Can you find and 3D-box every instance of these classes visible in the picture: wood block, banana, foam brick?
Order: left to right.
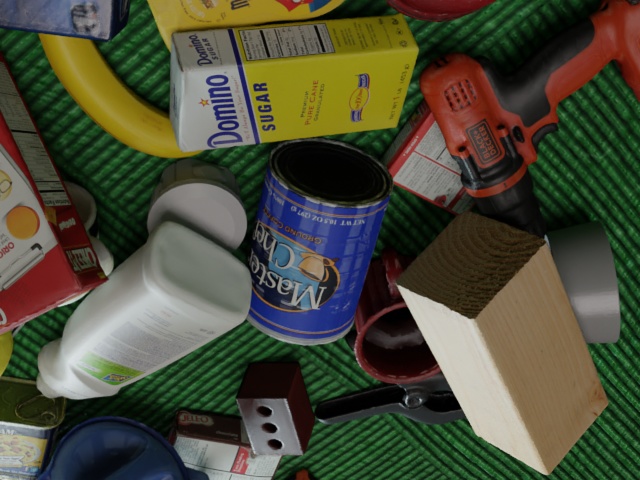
[{"bbox_3d":[-0.154,-0.119,0.819,0.197,0.037,0.069,38,90,-30],"label":"banana"},{"bbox_3d":[-0.041,0.160,1.009,0.053,0.051,0.078,-4,126,17],"label":"foam brick"},{"bbox_3d":[0.154,0.086,0.881,0.090,0.090,0.206,-45,130,-18],"label":"wood block"}]

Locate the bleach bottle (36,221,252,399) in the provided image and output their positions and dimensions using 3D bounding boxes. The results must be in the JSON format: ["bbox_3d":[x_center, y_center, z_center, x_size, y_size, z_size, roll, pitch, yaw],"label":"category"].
[{"bbox_3d":[-0.172,0.077,0.906,0.102,0.068,0.251,31,135,-31],"label":"bleach bottle"}]

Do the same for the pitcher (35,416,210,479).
[{"bbox_3d":[-0.220,0.283,1.020,0.149,0.144,0.243,37,130,-3],"label":"pitcher"}]

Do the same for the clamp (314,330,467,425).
[{"bbox_3d":[0.080,0.149,1.035,0.171,0.039,0.120,18,132,-16],"label":"clamp"}]

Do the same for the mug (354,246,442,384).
[{"bbox_3d":[0.069,0.057,0.940,0.093,0.081,0.117,-14,126,2],"label":"mug"}]

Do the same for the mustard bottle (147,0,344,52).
[{"bbox_3d":[-0.030,-0.200,0.761,0.191,0.058,0.096,-16,128,3],"label":"mustard bottle"}]

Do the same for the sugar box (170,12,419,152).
[{"bbox_3d":[-0.022,-0.117,0.796,0.176,0.048,0.093,-11,148,-15],"label":"sugar box"}]

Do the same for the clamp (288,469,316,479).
[{"bbox_3d":[-0.015,0.331,1.150,0.164,0.036,0.210,5,124,-11],"label":"clamp"}]

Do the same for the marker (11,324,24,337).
[{"bbox_3d":[-0.278,0.080,0.950,0.020,0.020,0.121,33,115,-26],"label":"marker"}]

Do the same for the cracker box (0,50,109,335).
[{"bbox_3d":[-0.276,-0.029,0.782,0.164,0.072,0.214,-26,90,11],"label":"cracker box"}]

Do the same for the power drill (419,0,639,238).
[{"bbox_3d":[0.191,-0.096,0.838,0.187,0.057,0.184,-30,117,2],"label":"power drill"}]

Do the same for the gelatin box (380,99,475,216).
[{"bbox_3d":[0.105,-0.068,0.889,0.089,0.030,0.073,25,117,-23],"label":"gelatin box"}]

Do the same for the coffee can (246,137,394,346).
[{"bbox_3d":[-0.006,0.001,0.878,0.102,0.103,0.140,7,123,-12],"label":"coffee can"}]

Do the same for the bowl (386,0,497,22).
[{"bbox_3d":[0.106,-0.223,0.732,0.161,0.055,0.162,-14,122,-23],"label":"bowl"}]

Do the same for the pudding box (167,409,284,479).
[{"bbox_3d":[-0.099,0.219,1.059,0.113,0.039,0.090,13,125,-13],"label":"pudding box"}]

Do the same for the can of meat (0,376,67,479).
[{"bbox_3d":[-0.294,0.177,0.994,0.102,0.057,0.084,11,124,-15],"label":"can of meat"}]
